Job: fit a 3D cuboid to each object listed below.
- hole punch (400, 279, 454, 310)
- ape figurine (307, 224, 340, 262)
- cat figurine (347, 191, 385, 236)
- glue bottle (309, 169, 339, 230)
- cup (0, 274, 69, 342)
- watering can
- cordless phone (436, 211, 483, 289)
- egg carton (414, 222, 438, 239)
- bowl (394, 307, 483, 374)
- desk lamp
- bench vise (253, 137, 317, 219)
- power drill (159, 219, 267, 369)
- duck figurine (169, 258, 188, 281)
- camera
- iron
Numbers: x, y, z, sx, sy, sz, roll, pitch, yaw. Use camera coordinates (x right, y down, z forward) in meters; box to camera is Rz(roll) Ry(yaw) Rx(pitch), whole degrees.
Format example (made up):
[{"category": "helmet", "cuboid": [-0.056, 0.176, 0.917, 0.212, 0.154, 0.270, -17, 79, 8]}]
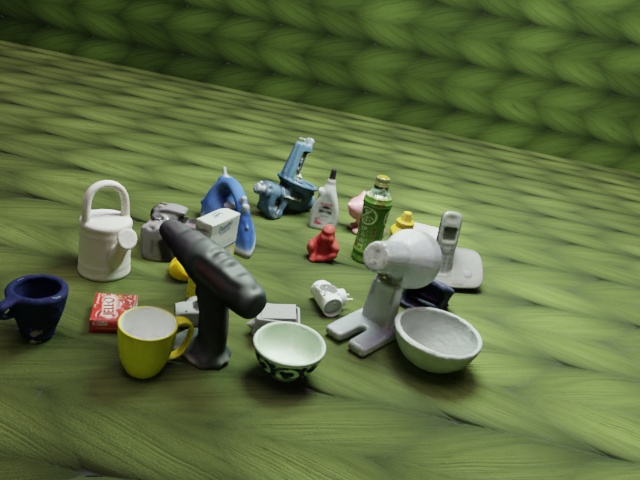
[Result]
[{"category": "hole punch", "cuboid": [0.237, 0.106, 1.270, 0.108, 0.091, 0.101, 24, 27, 25]}, {"category": "ape figurine", "cuboid": [0.013, 0.005, 1.389, 0.077, 0.092, 0.076, 20, 25, 18]}, {"category": "cat figurine", "cuboid": [0.128, -0.076, 1.590, 0.128, 0.118, 0.067, 5, 25, -14]}, {"category": "glue bottle", "cuboid": [0.021, -0.111, 1.549, 0.078, 0.173, 0.037, 9, 24, -5]}, {"category": "cup", "cuboid": [-0.461, 0.119, 0.913, 0.091, 0.095, 0.118, 20, 25, 18]}, {"category": "watering can", "cuboid": [-0.415, -0.022, 1.125, 0.172, 0.194, 0.101, 20, 25, 18]}, {"category": "cordless phone", "cuboid": [0.333, 0.024, 1.378, 0.148, 0.185, 0.094, 4, 25, -16]}, {"category": "egg carton", "cuboid": [0.271, 0.006, 1.534, 0.107, 0.069, 0.150, 15, 24, 7]}, {"category": "bowl", "cuboid": [0.213, 0.198, 1.073, 0.167, 0.075, 0.167, 10, 24, -4]}, {"category": "desk lamp", "cuboid": [0.130, 0.088, 1.107, 0.117, 0.213, 0.204, 28, 28, 32]}, {"category": "bench vise", "cuboid": [-0.079, -0.170, 1.576, 0.121, 0.220, 0.208, 23, 26, 24]}, {"category": "power drill", "cuboid": [-0.192, 0.096, 0.948, 0.228, 0.208, 0.076, 25, 27, 28]}, {"category": "duck figurine", "cuboid": [-0.272, 0.032, 1.206, 0.077, 0.086, 0.105, 19, 25, 17]}, {"category": "camera", "cuboid": [-0.316, -0.021, 1.283, 0.137, 0.101, 0.143, 11, 24, -2]}, {"category": "iron", "cuboid": [-0.209, -0.076, 1.405, 0.119, 0.141, 0.257, -2, 27, -29]}]
